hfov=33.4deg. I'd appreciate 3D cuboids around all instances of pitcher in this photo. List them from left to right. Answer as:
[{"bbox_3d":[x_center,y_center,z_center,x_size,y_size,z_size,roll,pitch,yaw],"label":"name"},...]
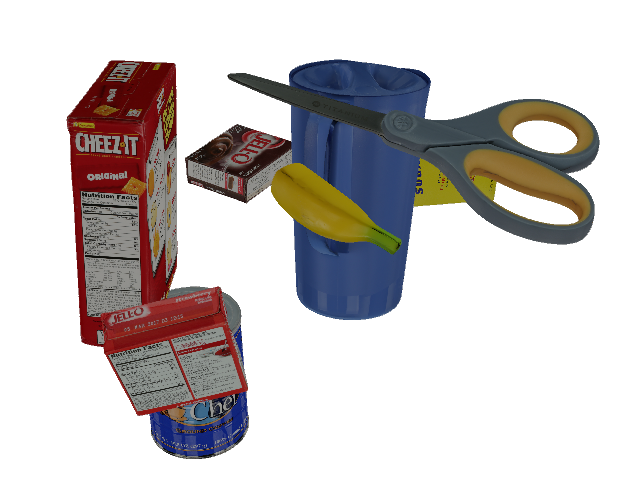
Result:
[{"bbox_3d":[0.028,-0.045,1.036,0.149,0.243,0.145,-8,25,-22],"label":"pitcher"}]

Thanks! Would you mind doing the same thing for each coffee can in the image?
[{"bbox_3d":[-0.126,0.132,1.068,0.103,0.140,0.103,-1,32,1],"label":"coffee can"}]

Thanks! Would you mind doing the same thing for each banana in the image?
[{"bbox_3d":[-0.005,-0.029,0.809,0.069,0.037,0.198,38,2,-24],"label":"banana"}]

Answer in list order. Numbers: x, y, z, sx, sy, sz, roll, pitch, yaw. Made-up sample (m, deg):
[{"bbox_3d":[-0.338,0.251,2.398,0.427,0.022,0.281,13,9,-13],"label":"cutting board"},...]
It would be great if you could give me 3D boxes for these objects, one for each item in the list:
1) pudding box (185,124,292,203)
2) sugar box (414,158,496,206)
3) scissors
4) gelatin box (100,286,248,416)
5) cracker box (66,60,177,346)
[{"bbox_3d":[-0.095,-0.094,1.288,0.090,0.039,0.113,19,38,25],"label":"pudding box"},{"bbox_3d":[0.131,-0.090,1.293,0.176,0.093,0.048,-7,26,-22],"label":"sugar box"},{"bbox_3d":[0.059,-0.066,0.560,0.202,0.096,0.016,32,-33,17],"label":"scissors"},{"bbox_3d":[-0.088,0.069,0.651,0.073,0.030,0.089,-13,-36,-3],"label":"gelatin box"},{"bbox_3d":[-0.173,-0.035,0.954,0.072,0.214,0.164,3,26,0],"label":"cracker box"}]
